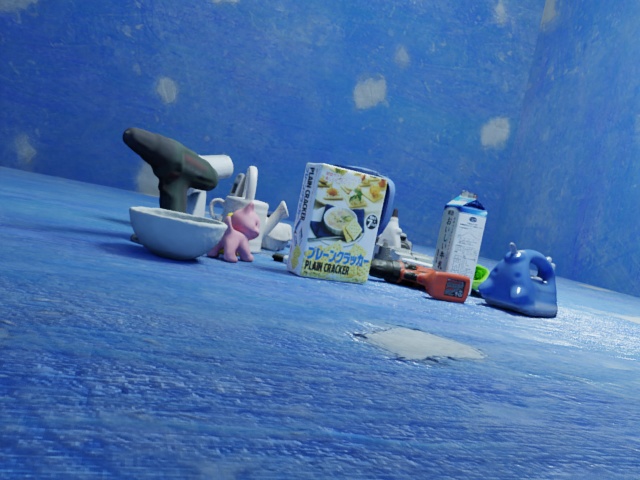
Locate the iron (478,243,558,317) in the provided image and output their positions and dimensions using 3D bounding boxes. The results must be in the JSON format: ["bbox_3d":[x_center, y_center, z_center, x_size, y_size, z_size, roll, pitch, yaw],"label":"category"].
[{"bbox_3d":[0.459,0.087,1.244,0.259,0.141,0.118,8,5,-43],"label":"iron"}]

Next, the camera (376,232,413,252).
[{"bbox_3d":[0.245,0.021,1.912,0.143,0.101,0.137,11,4,-3],"label":"camera"}]

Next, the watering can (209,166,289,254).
[{"bbox_3d":[-0.162,-0.072,1.316,0.173,0.194,0.100,9,4,-33],"label":"watering can"}]

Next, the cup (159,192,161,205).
[{"bbox_3d":[-0.388,-0.080,1.519,0.092,0.095,0.117,11,4,-6],"label":"cup"}]

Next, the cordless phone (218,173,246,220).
[{"bbox_3d":[-0.251,-0.114,1.769,0.094,0.185,0.147,9,4,-35],"label":"cordless phone"}]

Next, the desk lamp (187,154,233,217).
[{"bbox_3d":[-0.301,-0.116,1.417,0.204,0.213,0.117,8,5,-45],"label":"desk lamp"}]

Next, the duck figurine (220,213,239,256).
[{"bbox_3d":[-0.184,-0.014,1.213,0.077,0.086,0.105,12,4,15],"label":"duck figurine"}]

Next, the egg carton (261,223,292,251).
[{"bbox_3d":[-0.131,-0.013,1.500,0.107,0.069,0.150,12,4,5],"label":"egg carton"}]

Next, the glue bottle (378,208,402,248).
[{"bbox_3d":[0.218,-0.011,1.760,0.077,0.173,0.037,14,4,29],"label":"glue bottle"}]

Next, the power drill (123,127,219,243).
[{"bbox_3d":[-0.296,-0.093,1.103,0.075,0.208,0.230,14,4,31],"label":"power drill"}]

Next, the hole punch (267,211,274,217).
[{"bbox_3d":[-0.181,-0.046,1.675,0.100,0.091,0.109,14,4,33],"label":"hole punch"}]

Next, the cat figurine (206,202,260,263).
[{"bbox_3d":[-0.159,-0.020,1.121,0.067,0.118,0.128,13,4,18],"label":"cat figurine"}]

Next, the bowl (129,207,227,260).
[{"bbox_3d":[-0.247,-0.007,0.983,0.167,0.075,0.167,11,4,0],"label":"bowl"}]
